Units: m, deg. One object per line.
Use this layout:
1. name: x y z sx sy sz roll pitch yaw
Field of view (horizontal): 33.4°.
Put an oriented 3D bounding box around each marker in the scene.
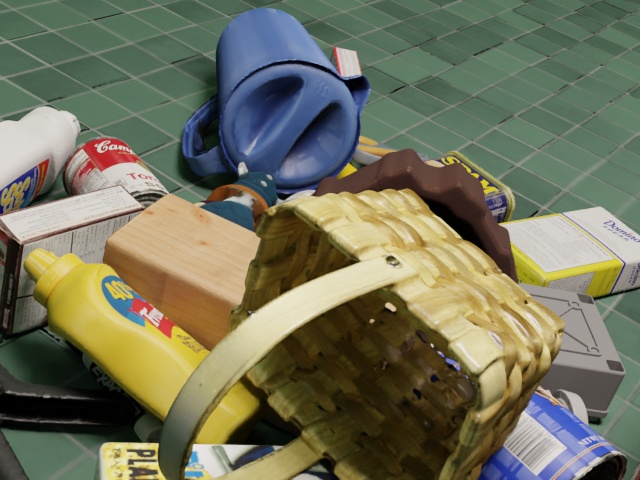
1. marker: -0.145 0.099 0.751 0.020 0.020 0.121 -13 42 -38

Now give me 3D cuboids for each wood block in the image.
1. wood block: -0.054 0.058 0.789 0.206 0.091 0.090 25 33 13

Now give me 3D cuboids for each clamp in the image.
1. clamp: -0.209 0.106 0.693 0.172 0.039 0.120 29 28 19

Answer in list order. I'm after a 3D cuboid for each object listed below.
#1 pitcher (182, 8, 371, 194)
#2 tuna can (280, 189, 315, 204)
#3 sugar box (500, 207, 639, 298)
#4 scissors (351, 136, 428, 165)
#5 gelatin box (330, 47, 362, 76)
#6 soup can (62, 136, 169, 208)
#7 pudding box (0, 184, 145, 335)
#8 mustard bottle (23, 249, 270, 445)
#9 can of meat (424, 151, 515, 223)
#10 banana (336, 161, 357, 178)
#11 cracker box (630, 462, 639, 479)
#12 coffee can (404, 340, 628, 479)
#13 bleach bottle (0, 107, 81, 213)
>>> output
1. pitcher: -0.054 -0.149 1.079 0.149 0.145 0.243 13 23 -16
2. tuna can: -0.006 0.001 0.904 0.086 0.086 0.033 26 31 15
3. sugar box: 0.239 0.016 1.032 0.175 0.048 0.093 -6 37 -37
4. scissors: 0.085 -0.092 1.131 0.096 0.016 0.201 29 18 33
5. gelatin box: 0.023 -0.162 1.182 0.030 0.073 0.089 10 32 -12
6. soup can: -0.167 -0.035 0.896 0.068 0.068 0.102 -6 33 -32
7. pudding box: -0.190 0.014 0.796 0.039 0.090 0.113 37 37 28
8. mustard bottle: -0.124 0.070 0.718 0.192 0.058 0.096 37 3 10
9. can of meat: 0.126 -0.039 1.055 0.083 0.057 0.102 -16 44 -37
10. banana: 0.012 -0.045 1.031 0.069 0.037 0.197 10 32 -5
11. cracker box: 0.278 0.114 0.735 0.072 0.214 0.163 28 33 22
12. coffee can: 0.121 0.140 0.729 0.102 0.103 0.140 -15 44 -40
13. bleach bottle: -0.260 -0.051 0.853 0.068 0.103 0.250 29 33 1
